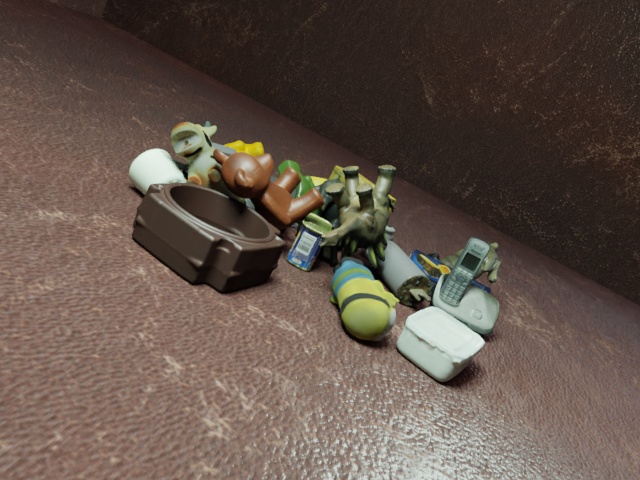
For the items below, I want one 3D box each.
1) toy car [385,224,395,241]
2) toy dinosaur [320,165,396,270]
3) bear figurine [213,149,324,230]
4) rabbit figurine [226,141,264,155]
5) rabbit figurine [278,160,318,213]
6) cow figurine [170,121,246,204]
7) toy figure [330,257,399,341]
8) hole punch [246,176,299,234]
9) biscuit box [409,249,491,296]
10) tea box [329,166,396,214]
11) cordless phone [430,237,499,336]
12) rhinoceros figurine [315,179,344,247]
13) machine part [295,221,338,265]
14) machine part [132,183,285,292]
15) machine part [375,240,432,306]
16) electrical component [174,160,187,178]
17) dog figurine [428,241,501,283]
[{"bbox_3d":[0.109,-0.020,1.343,0.201,0.073,0.056,16,16,-35],"label":"toy car"},{"bbox_3d":[0.097,-0.054,1.111,0.105,0.198,0.471,8,22,22],"label":"toy dinosaur"},{"bbox_3d":[-0.094,-0.106,0.962,0.120,0.132,0.195,44,-9,37],"label":"bear figurine"},{"bbox_3d":[-0.207,-0.175,1.235,0.162,0.121,0.173,19,18,-12],"label":"rabbit figurine"},{"bbox_3d":[-0.032,-0.093,1.278,0.159,0.121,0.170,35,3,33],"label":"rabbit figurine"},{"bbox_3d":[-0.203,-0.132,0.984,0.127,0.085,0.194,-102,165,-51],"label":"cow figurine"},{"bbox_3d":[0.062,0.097,0.900,0.089,0.082,0.180,0,33,-19],"label":"toy figure"},{"bbox_3d":[-0.120,-0.067,1.134,0.142,0.092,0.116,24,48,-20],"label":"hole punch"},{"bbox_3d":[0.288,0.101,1.241,0.203,0.059,0.063,28,55,3],"label":"biscuit box"},{"bbox_3d":[0.104,-0.121,1.396,0.098,0.068,0.170,14,20,-40],"label":"tea box"},{"bbox_3d":[0.333,0.096,1.148,0.147,0.184,0.089,28,11,2],"label":"cordless phone"},{"bbox_3d":[0.034,-0.050,1.200,0.112,0.190,0.073,-37,41,-22],"label":"rhinoceros figurine"},{"bbox_3d":[-0.002,-0.003,1.134,0.039,0.084,0.139,-18,27,-29],"label":"machine part"},{"bbox_3d":[-0.171,-0.012,0.848,0.201,0.087,0.201,34,19,20],"label":"machine part"},{"bbox_3d":[0.169,0.068,1.164,0.079,0.079,0.243,19,19,-27],"label":"machine part"},{"bbox_3d":[-0.246,-0.115,1.100,0.134,0.058,0.115,23,15,-17],"label":"electrical component"},{"bbox_3d":[0.345,0.054,1.340,0.190,0.172,0.121,25,4,-36],"label":"dog figurine"}]
